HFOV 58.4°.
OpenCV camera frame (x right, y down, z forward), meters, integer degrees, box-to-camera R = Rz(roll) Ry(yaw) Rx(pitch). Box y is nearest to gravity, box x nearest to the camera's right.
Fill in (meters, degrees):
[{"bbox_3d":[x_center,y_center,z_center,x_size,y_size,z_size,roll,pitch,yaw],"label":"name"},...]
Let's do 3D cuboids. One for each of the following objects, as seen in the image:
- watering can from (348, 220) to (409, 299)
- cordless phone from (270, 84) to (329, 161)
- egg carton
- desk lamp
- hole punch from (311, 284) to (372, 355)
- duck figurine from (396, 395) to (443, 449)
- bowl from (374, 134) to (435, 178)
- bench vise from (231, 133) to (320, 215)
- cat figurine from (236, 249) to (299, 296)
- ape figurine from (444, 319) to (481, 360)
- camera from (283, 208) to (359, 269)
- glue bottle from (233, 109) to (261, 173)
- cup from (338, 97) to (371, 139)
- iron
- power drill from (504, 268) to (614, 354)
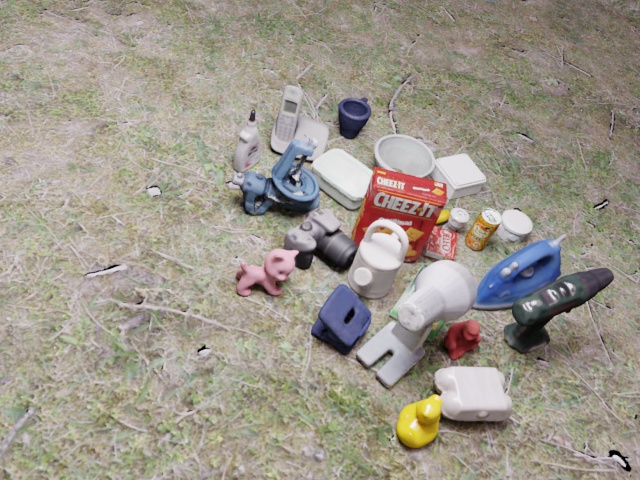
[{"bbox_3d":[0.127,0.038,1.218,0.101,0.194,0.173,15,49,-1],"label":"watering can"},{"bbox_3d":[-0.044,-0.300,1.461,0.147,0.185,0.094,13,49,-4],"label":"cordless phone"},{"bbox_3d":[0.299,0.304,1.124,0.150,0.069,0.107,3,50,-12],"label":"egg carton"},{"bbox_3d":[0.193,0.158,1.122,0.117,0.213,0.204,41,53,20],"label":"desk lamp"},{"bbox_3d":[0.051,0.159,1.166,0.101,0.091,0.109,30,50,11],"label":"hole punch"},{"bbox_3d":[0.191,0.331,1.063,0.077,0.086,0.105,39,52,18],"label":"duck figurine"},{"bbox_3d":[0.215,-0.200,1.518,0.167,0.075,0.167,7,50,-8],"label":"bowl"},{"bbox_3d":[-0.086,-0.140,1.294,0.208,0.220,0.121,-13,55,-23],"label":"bench vise"},{"bbox_3d":[-0.107,0.058,1.191,0.128,0.118,0.067,-1,51,-15],"label":"cat figurine"},{"bbox_3d":[0.304,0.199,1.198,0.078,0.092,0.076,10,49,-6],"label":"ape figurine"},{"bbox_3d":[0.012,0.005,1.278,0.136,0.101,0.143,39,52,18],"label":"camera"},{"bbox_3d":[-0.171,-0.245,1.391,0.037,0.173,0.078,33,51,14],"label":"glue bottle"},{"bbox_3d":[0.093,-0.338,1.588,0.091,0.095,0.118,29,50,10],"label":"cup"},{"bbox_3d":[0.460,0.069,1.313,0.259,0.141,0.118,-23,60,-29],"label":"iron"},{"bbox_3d":[0.485,0.149,1.209,0.230,0.208,0.075,-15,56,-25],"label":"power drill"}]
